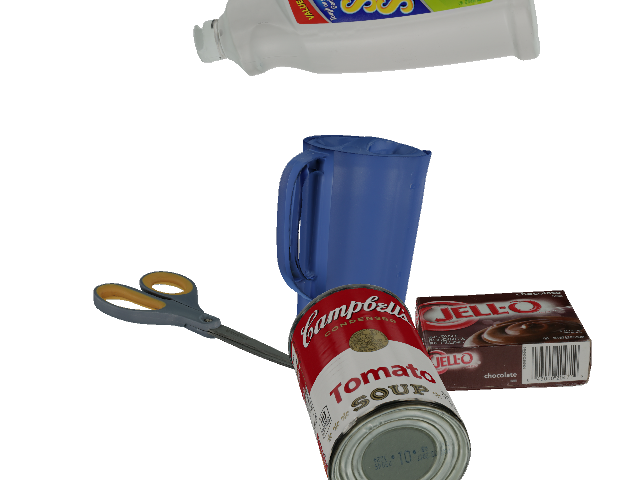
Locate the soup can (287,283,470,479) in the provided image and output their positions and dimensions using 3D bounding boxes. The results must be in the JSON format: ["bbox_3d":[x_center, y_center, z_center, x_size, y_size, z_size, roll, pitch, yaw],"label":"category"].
[{"bbox_3d":[0.026,0.076,0.519,0.068,0.068,0.102,0,28,-13],"label":"soup can"}]

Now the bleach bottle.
[{"bbox_3d":[0.029,-0.163,0.790,0.251,0.102,0.068,-9,-29,12],"label":"bleach bottle"}]

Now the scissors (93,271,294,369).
[{"bbox_3d":[-0.091,0.061,0.883,0.202,0.016,0.096,13,23,18],"label":"scissors"}]

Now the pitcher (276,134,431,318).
[{"bbox_3d":[0.029,0.013,1.117,0.149,0.243,0.145,6,13,1],"label":"pitcher"}]

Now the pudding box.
[{"bbox_3d":[0.126,0.069,0.754,0.113,0.039,0.090,-1,20,1],"label":"pudding box"}]
